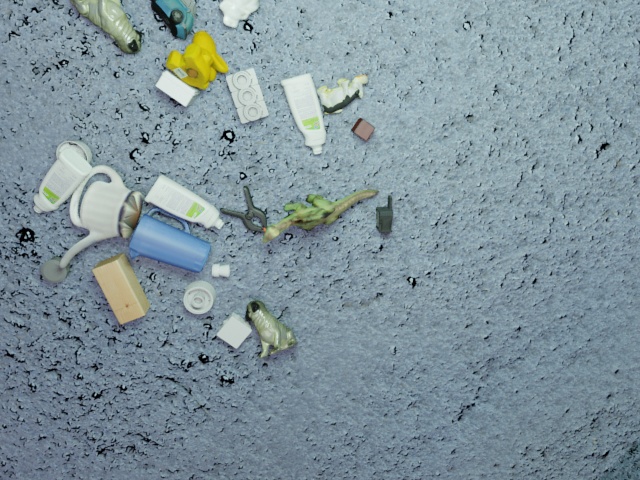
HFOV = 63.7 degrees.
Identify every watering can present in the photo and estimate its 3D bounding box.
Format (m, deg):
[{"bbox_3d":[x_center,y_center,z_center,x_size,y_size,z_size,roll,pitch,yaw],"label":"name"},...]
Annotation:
[{"bbox_3d":[-0.687,-0.059,1.621,0.224,0.104,0.348,14,89,7],"label":"watering can"}]

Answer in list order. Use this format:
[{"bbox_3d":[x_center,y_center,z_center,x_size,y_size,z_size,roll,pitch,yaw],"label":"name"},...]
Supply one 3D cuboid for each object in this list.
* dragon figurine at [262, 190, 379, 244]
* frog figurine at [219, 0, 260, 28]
[{"bbox_3d":[0.005,-0.082,1.634,0.410,0.245,0.121,-21,102,2],"label":"dragon figurine"},{"bbox_3d":[-0.248,-0.715,1.518,0.136,0.124,0.160,28,89,-31],"label":"frog figurine"}]
